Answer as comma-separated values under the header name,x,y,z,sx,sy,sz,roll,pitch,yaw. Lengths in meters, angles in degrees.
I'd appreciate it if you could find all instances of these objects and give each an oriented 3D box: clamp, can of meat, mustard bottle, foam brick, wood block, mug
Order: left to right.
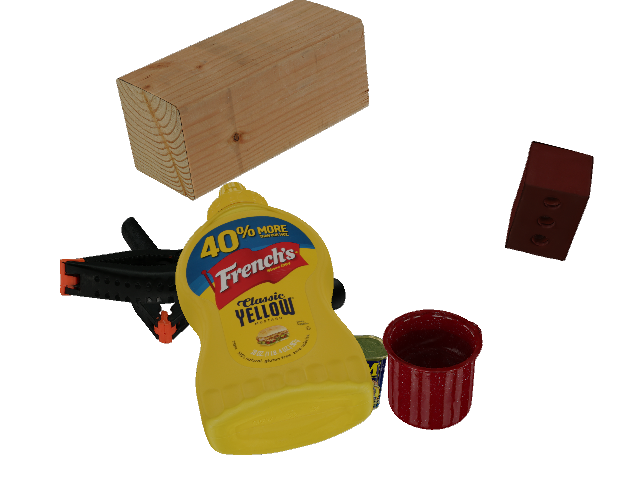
name,x,y,z,sx,sy,sz,roll,pitch,yaw
clamp,-0.156,0.030,1.062,0.120,0.039,0.171,1,38,10
clamp,-0.090,0.028,0.819,0.209,0.036,0.165,-2,11,-21
wood block,-0.062,-0.129,0.938,0.205,0.091,0.090,-31,42,-31
mustard bottle,-0.037,0.033,0.643,0.096,0.058,0.192,-14,46,-5
can of meat,0.031,0.172,1.360,0.102,0.084,0.057,-1,24,-17
mug,0.114,0.121,1.029,0.093,0.081,0.117,27,43,36
foam brick,0.187,-0.032,0.873,0.053,0.051,0.078,13,-42,7
